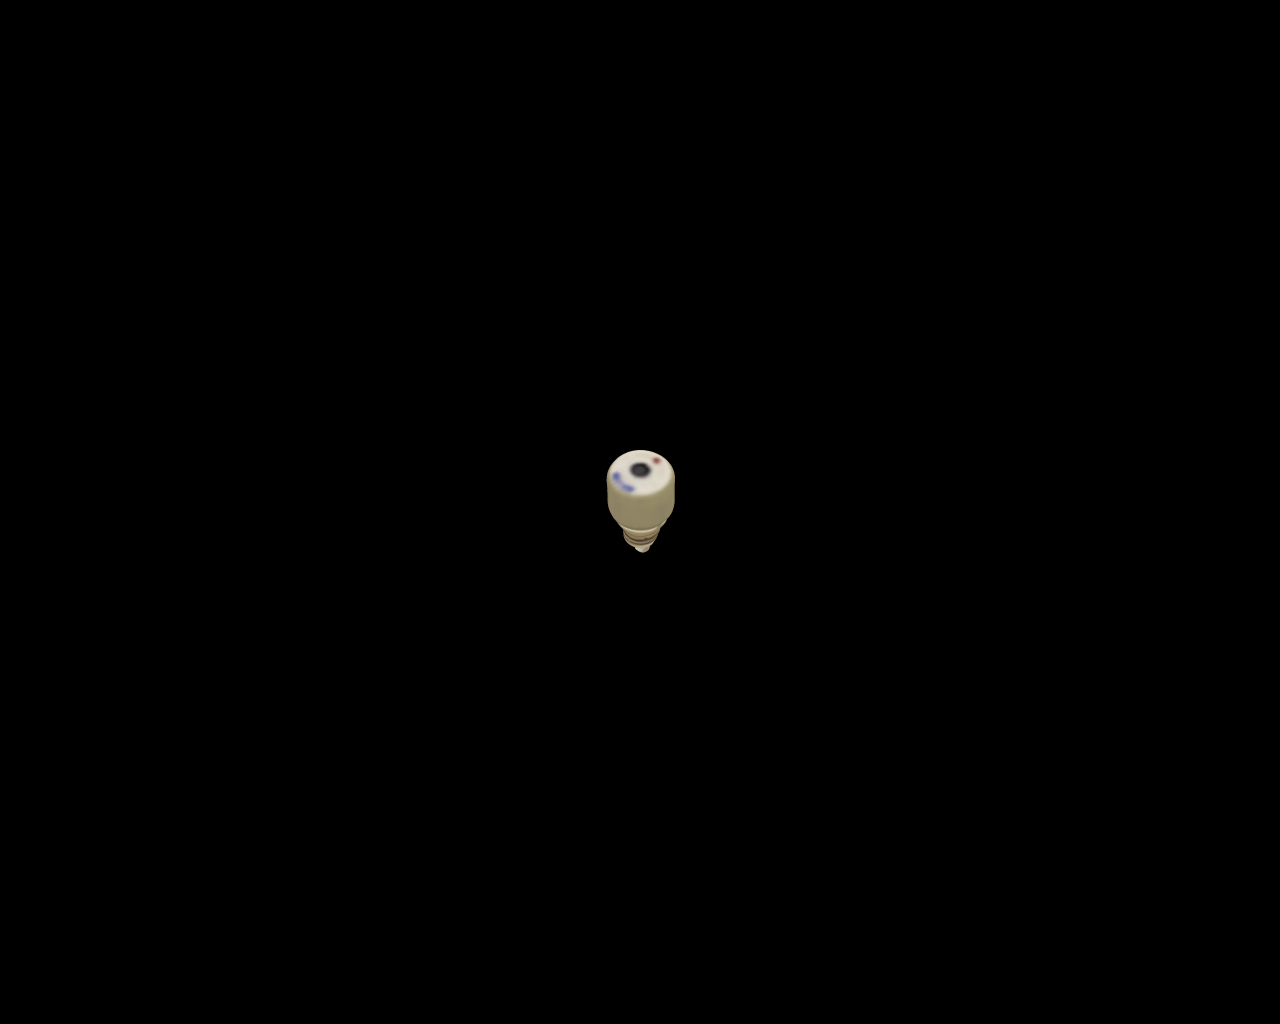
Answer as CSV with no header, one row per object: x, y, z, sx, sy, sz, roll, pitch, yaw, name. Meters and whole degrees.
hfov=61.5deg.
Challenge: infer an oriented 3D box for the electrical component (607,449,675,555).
0.001,-0.003,0.650,0.040,0.040,0.078,0,-41,0,electrical component
